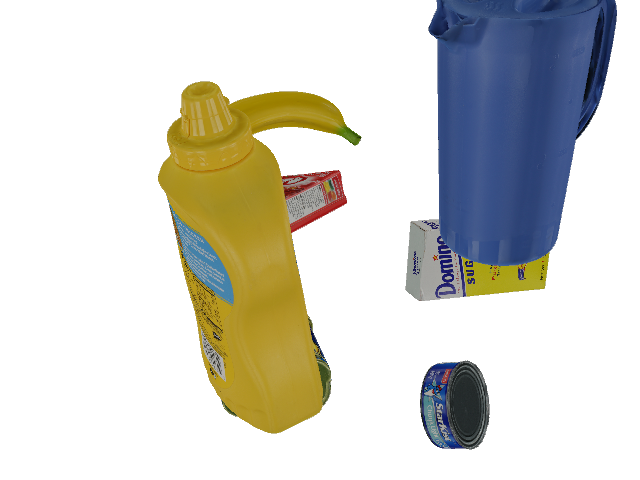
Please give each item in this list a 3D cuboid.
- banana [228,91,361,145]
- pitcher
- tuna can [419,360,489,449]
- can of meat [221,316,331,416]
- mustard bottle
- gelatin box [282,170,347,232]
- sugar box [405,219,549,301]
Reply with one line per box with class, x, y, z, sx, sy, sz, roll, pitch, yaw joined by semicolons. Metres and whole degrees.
banana;-0.050;-0.124;1.101;0.197;0.037;0.070;-9;48;-32
pitcher;0.171;-0.107;0.926;0.149;0.243;0.145;6;32;12
tuna can;0.132;0.162;1.048;0.034;0.086;0.086;-8;-4;34
can of meat;-0.047;0.111;0.955;0.102;0.057;0.084;-5;27;-13
mustard bottle;-0.045;0.005;0.556;0.058;0.191;0.096;-22;39;-16
gelatin box;-0.037;-0.027;0.802;0.089;0.030;0.073;-2;19;43
sugar box;0.194;0.019;1.301;0.176;0.093;0.048;-6;21;-22
